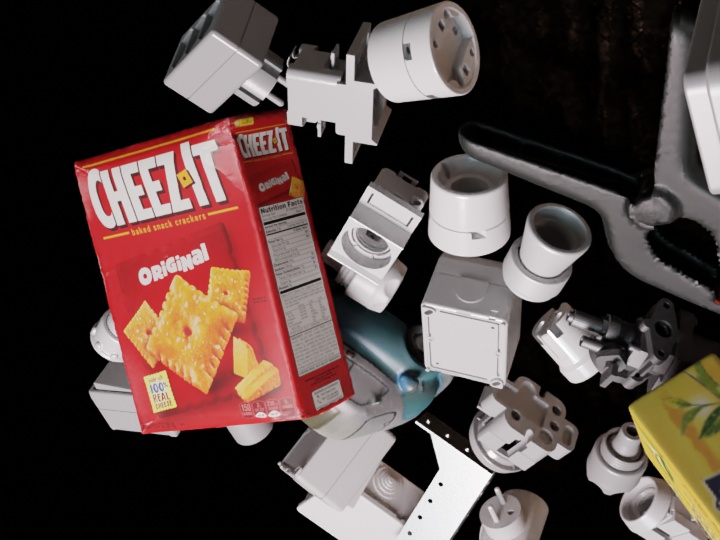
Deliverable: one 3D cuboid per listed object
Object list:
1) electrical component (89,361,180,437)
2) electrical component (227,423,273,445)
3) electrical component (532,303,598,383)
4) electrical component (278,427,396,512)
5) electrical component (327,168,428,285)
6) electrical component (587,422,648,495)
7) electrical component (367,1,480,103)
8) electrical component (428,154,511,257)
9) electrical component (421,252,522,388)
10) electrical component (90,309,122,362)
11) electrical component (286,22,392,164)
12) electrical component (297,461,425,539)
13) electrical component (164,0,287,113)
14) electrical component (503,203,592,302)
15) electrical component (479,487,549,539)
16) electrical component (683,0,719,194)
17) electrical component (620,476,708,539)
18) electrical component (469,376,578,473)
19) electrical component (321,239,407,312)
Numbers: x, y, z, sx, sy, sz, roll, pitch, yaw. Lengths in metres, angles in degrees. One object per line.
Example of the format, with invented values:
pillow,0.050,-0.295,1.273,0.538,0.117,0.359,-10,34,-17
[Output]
electrical component,-0.196,0.112,1.012,0.096,0.061,0.061,1,132,29
electrical component,-0.111,0.127,0.996,0.040,0.040,0.078,-4,129,32
electrical component,0.152,0.052,0.772,0.046,0.040,0.040,46,137,-10
electrical component,-0.013,0.154,0.933,0.061,0.096,0.062,42,168,-14
electrical component,0.014,-0.033,0.745,0.042,0.063,0.081,31,140,-2
electrical component,0.202,0.142,0.831,0.043,0.043,0.062,20,137,10
electrical component,0.037,-0.128,0.644,0.047,0.055,0.055,-4,129,37
electrical component,0.072,-0.044,0.709,0.055,0.055,0.047,12,132,19
electrical component,0.084,0.038,0.784,0.062,0.061,0.096,12,142,16
electrical component,-0.214,0.050,0.975,0.048,0.048,0.062,34,132,-6
electrical component,-0.014,-0.114,0.687,0.064,0.042,0.081,10,132,9
electrical component,0.003,0.218,1.017,0.100,0.048,0.100,37,139,-9
electrical component,-0.076,-0.134,0.708,0.077,0.047,0.066,32,141,-24
electrical component,0.124,-0.011,0.720,0.045,0.045,0.055,26,140,4
electrical component,0.126,0.221,0.927,0.044,0.077,0.079,-2,130,32
electrical component,0.203,-0.097,0.536,0.057,0.113,0.078,-5,129,29
electrical component,0.243,0.196,0.862,0.055,0.048,0.066,34,140,-16
electrical component,0.123,0.125,0.849,0.078,0.058,0.057,35,136,-6
electrical component,0.000,0.000,0.802,0.062,0.043,0.043,31,139,1
